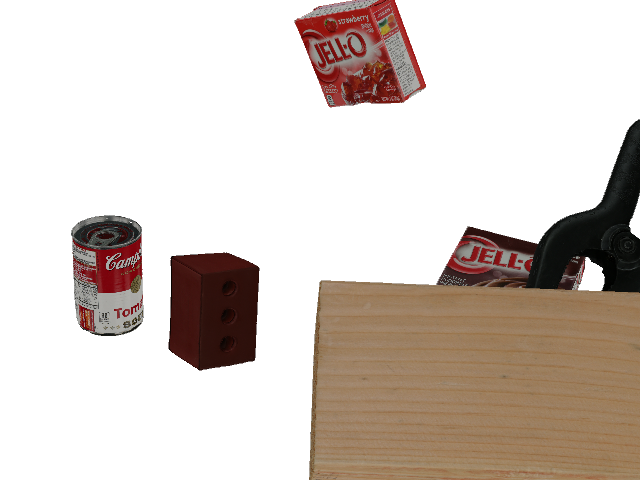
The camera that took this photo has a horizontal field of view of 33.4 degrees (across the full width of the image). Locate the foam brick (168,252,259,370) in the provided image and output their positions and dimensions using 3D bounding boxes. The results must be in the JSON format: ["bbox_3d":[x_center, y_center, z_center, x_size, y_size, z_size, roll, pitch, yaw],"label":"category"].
[{"bbox_3d":[-0.083,0.053,0.825,0.052,0.078,0.051,-6,15,-34],"label":"foam brick"}]

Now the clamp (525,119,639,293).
[{"bbox_3d":[0.208,0.011,0.707,0.120,0.171,0.039,42,-11,13],"label":"clamp"}]

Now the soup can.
[{"bbox_3d":[-0.211,0.035,1.060,0.068,0.102,0.068,2,26,-1],"label":"soup can"}]

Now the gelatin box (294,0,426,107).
[{"bbox_3d":[0.028,-0.138,0.785,0.030,0.073,0.089,-36,25,-31],"label":"gelatin box"}]

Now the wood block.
[{"bbox_3d":[0.099,0.079,0.524,0.206,0.091,0.090,2,-23,-1],"label":"wood block"}]

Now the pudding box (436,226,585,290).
[{"bbox_3d":[0.167,0.038,0.941,0.114,0.039,0.090,16,44,18],"label":"pudding box"}]
